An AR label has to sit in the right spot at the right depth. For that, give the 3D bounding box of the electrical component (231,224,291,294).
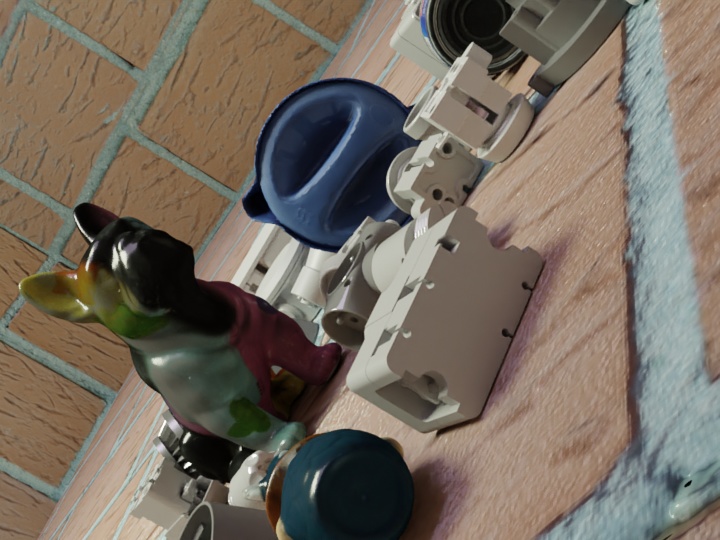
[{"bbox_3d":[-0.097,0.013,1.139,0.186,0.060,0.105,-61,11,-14],"label":"electrical component"}]

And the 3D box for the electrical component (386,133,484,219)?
[{"bbox_3d":[0.047,-0.061,0.726,0.066,0.048,0.055,-60,18,-11],"label":"electrical component"}]

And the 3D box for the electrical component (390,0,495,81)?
[{"bbox_3d":[0.070,-0.192,0.855,0.061,0.096,0.061,-62,10,-24],"label":"electrical component"}]

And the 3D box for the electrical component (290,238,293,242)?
[{"bbox_3d":[-0.038,-0.030,1.041,0.064,0.042,0.081,-37,23,58],"label":"electrical component"}]

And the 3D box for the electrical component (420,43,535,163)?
[{"bbox_3d":[0.075,-0.099,0.675,0.066,0.055,0.048,-57,10,6],"label":"electrical component"}]

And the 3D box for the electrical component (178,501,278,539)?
[{"bbox_3d":[-0.075,0.180,0.606,0.099,0.064,0.099,-56,23,38],"label":"electrical component"}]

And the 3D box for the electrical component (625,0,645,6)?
[{"bbox_3d":[0.157,-0.233,0.589,0.150,0.089,0.062,-62,11,-19],"label":"electrical component"}]

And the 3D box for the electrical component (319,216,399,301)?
[{"bbox_3d":[0.000,0.000,0.769,0.066,0.048,0.055,-49,6,40],"label":"electrical component"}]

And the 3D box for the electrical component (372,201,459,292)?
[{"bbox_3d":[0.041,-0.010,0.607,0.043,0.043,0.081,-62,11,-22],"label":"electrical component"}]

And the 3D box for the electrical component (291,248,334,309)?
[{"bbox_3d":[-0.032,0.001,0.927,0.065,0.044,0.044,-64,11,-6],"label":"electrical component"}]

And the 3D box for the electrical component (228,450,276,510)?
[{"bbox_3d":[-0.069,0.145,0.698,0.061,0.035,0.035,-53,11,36],"label":"electrical component"}]

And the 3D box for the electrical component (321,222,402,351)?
[{"bbox_3d":[0.016,0.003,0.686,0.079,0.044,0.077,-44,17,53],"label":"electrical component"}]

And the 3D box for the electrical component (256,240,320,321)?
[{"bbox_3d":[-0.059,0.014,0.983,0.080,0.051,0.080,-55,11,16],"label":"electrical component"}]

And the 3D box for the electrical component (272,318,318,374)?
[{"bbox_3d":[-0.082,0.083,0.922,0.099,0.064,0.099,-162,90,-77],"label":"electrical component"}]

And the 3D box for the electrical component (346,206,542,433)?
[{"bbox_3d":[0.038,0.025,0.502,0.089,0.050,0.056,-63,12,-25],"label":"electrical component"}]

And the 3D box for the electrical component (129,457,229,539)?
[{"bbox_3d":[-0.144,0.184,0.852,0.081,0.064,0.042,-49,15,40],"label":"electrical component"}]

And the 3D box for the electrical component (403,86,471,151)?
[{"bbox_3d":[0.061,-0.106,0.784,0.040,0.046,0.040,-55,11,16],"label":"electrical component"}]
